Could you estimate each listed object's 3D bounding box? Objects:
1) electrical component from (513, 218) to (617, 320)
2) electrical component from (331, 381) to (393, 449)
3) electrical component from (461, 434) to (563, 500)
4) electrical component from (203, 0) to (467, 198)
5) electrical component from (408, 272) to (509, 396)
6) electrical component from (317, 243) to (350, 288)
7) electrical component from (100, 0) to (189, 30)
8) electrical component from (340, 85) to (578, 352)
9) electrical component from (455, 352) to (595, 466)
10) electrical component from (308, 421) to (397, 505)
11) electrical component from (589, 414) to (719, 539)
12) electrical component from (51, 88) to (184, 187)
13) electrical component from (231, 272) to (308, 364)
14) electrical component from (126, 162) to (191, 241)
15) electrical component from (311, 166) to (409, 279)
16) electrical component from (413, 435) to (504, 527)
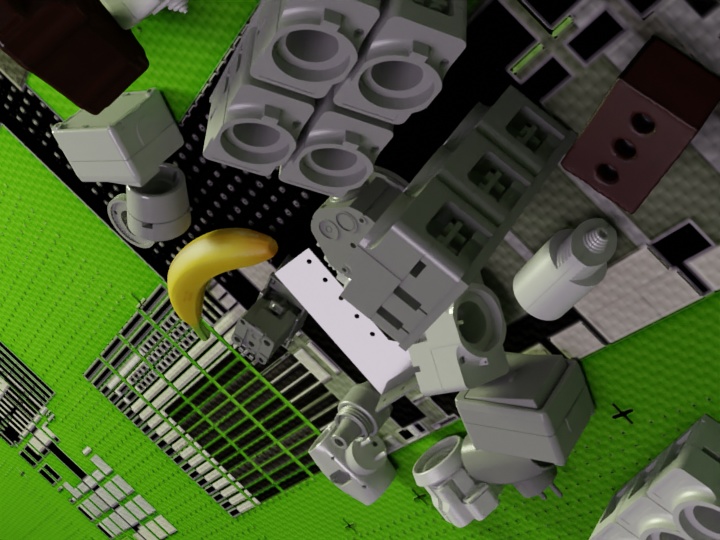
[{"bbox_3d":[0.139,-0.004,0.710,0.043,0.043,0.081,39,144,2],"label":"electrical component"},{"bbox_3d":[-0.002,0.133,0.961,0.043,0.062,0.043,24,141,22],"label":"electrical component"},{"bbox_3d":[0.135,0.159,0.881,0.079,0.043,0.077,49,143,-11],"label":"electrical component"},{"bbox_3d":[-0.021,-0.121,0.680,0.105,0.060,0.186,16,149,-19],"label":"electrical component"},{"bbox_3d":[0.069,0.041,0.790,0.056,0.050,0.089,-17,90,49],"label":"electrical component"},{"bbox_3d":[0.000,0.000,0.841,0.078,0.040,0.040,38,144,4],"label":"electrical component"},{"bbox_3d":[-0.155,-0.214,0.743,0.061,0.061,0.096,-20,113,50],"label":"electrical component"},{"bbox_3d":[0.058,-0.036,0.659,0.062,0.150,0.089,39,144,1],"label":"electrical component"},{"bbox_3d":[0.119,0.099,0.818,0.096,0.061,0.061,4,130,40],"label":"electrical component"},{"bbox_3d":[0.000,0.177,1.021,0.077,0.043,0.079,43,144,-2],"label":"electrical component"},{"bbox_3d":[0.244,0.186,0.795,0.089,0.061,0.150,35,143,8],"label":"electrical component"},{"bbox_3d":[-0.204,-0.108,0.895,0.096,0.061,0.061,4,130,39],"label":"electrical component"},{"bbox_3d":[-0.077,0.044,0.936,0.042,0.063,0.081,35,143,6],"label":"electrical component"},{"bbox_3d":[-0.174,-0.060,0.926,0.055,0.055,0.047,25,137,21],"label":"electrical component"},{"bbox_3d":[0.008,-0.033,0.791,0.080,0.051,0.080,24,141,22],"label":"electrical component"},{"bbox_3d":[0.083,0.182,0.937,0.057,0.058,0.078,52,166,-8],"label":"electrical component"}]
